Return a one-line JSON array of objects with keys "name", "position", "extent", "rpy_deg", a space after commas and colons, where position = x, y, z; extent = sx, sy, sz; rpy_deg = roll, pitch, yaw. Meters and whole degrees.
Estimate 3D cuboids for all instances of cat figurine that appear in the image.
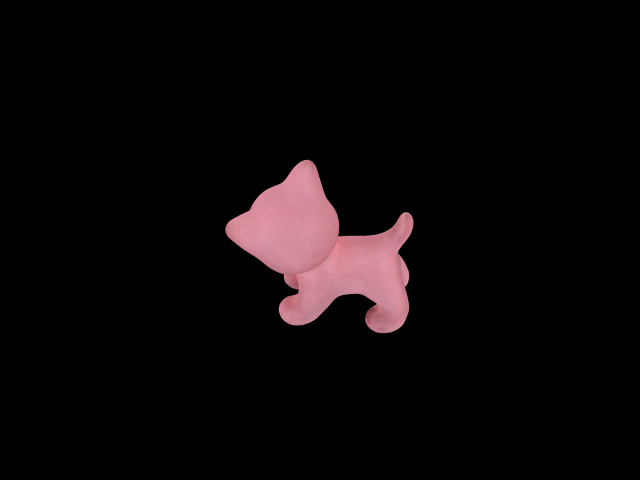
[{"name": "cat figurine", "position": [0.004, 0.001, 0.400], "extent": [0.127, 0.118, 0.067], "rpy_deg": [2, 40, 2]}]
